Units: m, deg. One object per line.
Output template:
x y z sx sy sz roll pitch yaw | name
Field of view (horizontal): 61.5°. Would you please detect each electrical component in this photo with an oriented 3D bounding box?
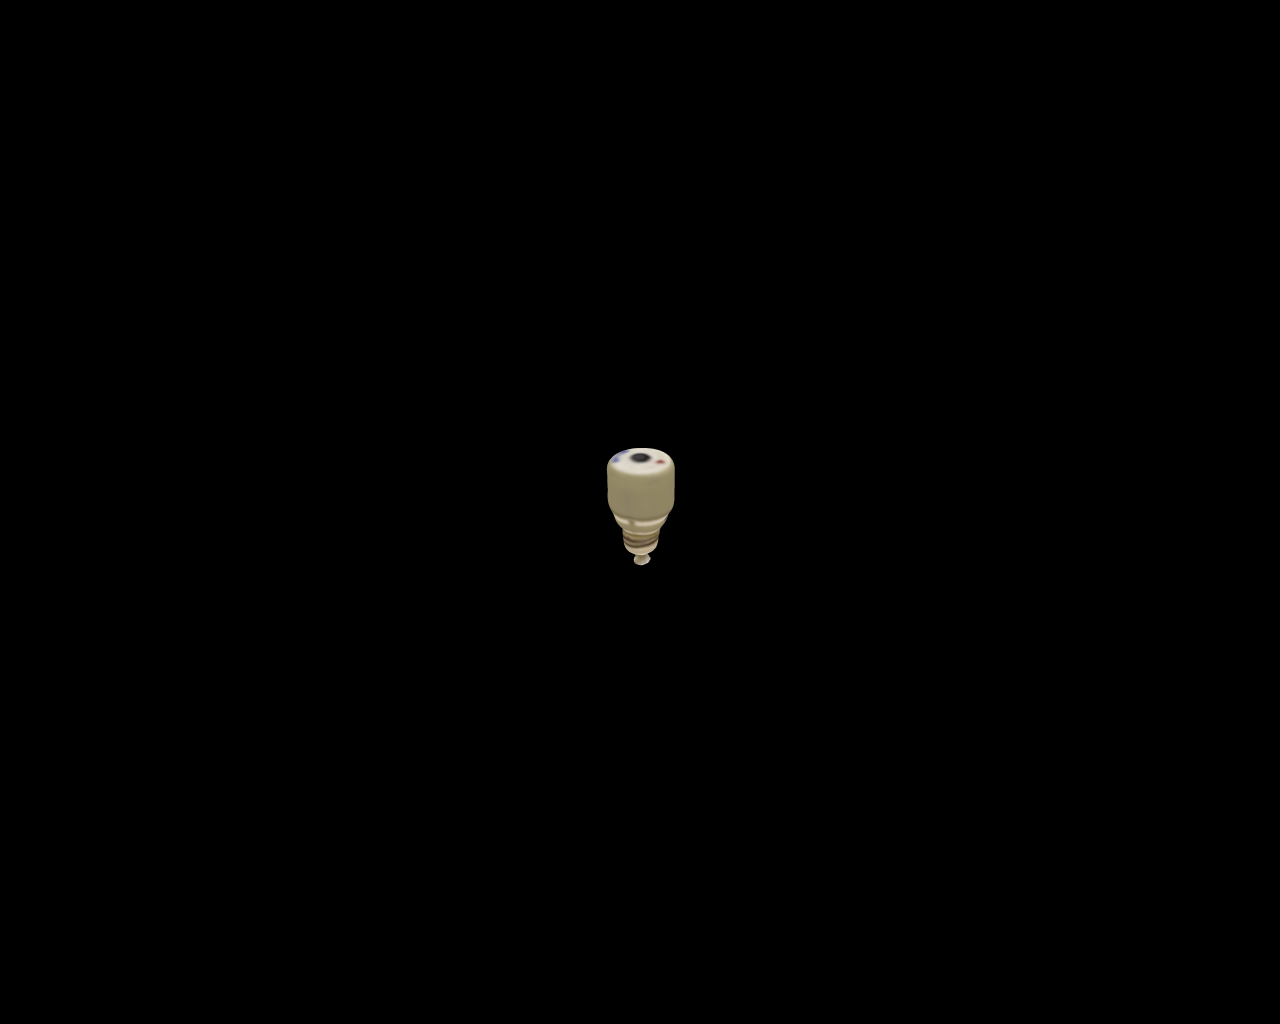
0.001 -0.003 0.650 0.040 0.078 0.040 0 29 0 | electrical component
